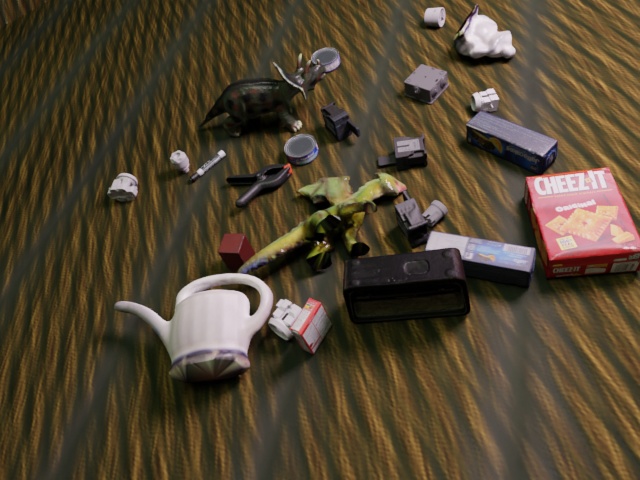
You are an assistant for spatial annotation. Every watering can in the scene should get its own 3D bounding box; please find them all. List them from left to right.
[{"bbox_3d":[-0.260,0.180,1.034,0.347,0.102,0.230,-12,52,7],"label":"watering can"}]

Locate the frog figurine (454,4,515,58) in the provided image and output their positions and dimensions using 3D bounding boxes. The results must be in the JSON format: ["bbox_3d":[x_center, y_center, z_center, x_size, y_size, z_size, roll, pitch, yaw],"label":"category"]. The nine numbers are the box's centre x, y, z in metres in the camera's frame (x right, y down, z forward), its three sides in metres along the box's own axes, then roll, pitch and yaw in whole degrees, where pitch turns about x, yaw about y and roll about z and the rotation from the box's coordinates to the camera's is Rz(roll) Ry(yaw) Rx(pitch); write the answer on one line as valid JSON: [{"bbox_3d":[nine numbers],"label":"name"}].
[{"bbox_3d":[0.456,-0.545,1.413,0.159,0.120,0.140,32,53,-5],"label":"frog figurine"}]

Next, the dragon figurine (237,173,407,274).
[{"bbox_3d":[0.004,-0.059,1.170,0.410,0.119,0.248,-16,34,2],"label":"dragon figurine"}]
